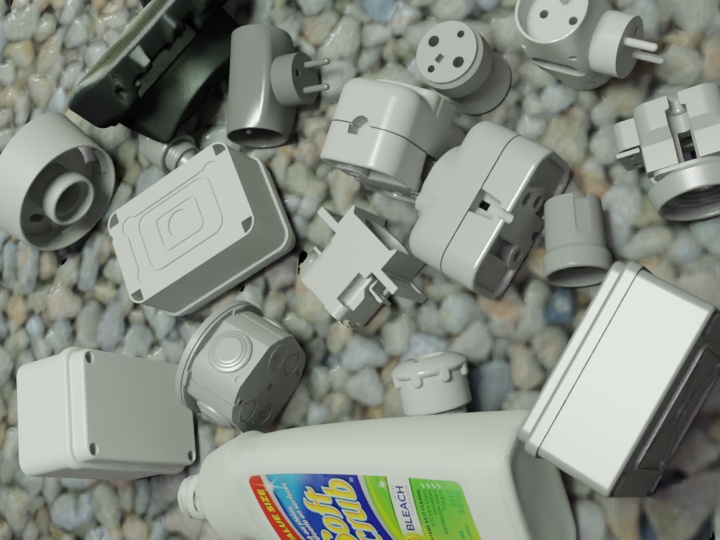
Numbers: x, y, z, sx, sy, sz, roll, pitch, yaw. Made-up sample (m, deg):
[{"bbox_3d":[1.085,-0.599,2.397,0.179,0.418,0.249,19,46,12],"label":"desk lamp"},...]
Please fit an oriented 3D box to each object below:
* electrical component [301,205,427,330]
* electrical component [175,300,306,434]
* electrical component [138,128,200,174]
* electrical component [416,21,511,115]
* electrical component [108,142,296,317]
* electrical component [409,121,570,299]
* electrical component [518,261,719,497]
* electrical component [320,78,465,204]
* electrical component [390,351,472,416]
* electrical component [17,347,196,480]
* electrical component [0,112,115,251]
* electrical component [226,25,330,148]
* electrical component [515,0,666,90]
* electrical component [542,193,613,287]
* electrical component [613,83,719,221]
[{"bbox_3d":[0.000,0.000,0.697,0.063,0.042,0.081,-50,60,14],"label":"electrical component"},{"bbox_3d":[-0.078,0.065,0.703,0.051,0.080,0.080,28,92,25],"label":"electrical component"},{"bbox_3d":[-0.135,-0.085,0.795,0.061,0.035,0.035,37,97,28],"label":"electrical component"},{"bbox_3d":[0.066,-0.128,0.683,0.045,0.055,0.045,-7,75,27],"label":"electrical component"},{"bbox_3d":[-0.110,-0.026,0.754,0.113,0.057,0.078,-31,65,19],"label":"electrical component"},{"bbox_3d":[0.076,-0.039,0.657,0.059,0.054,0.095,32,94,31],"label":"electrical component"},{"bbox_3d":[0.145,0.061,0.565,0.056,0.109,0.108,30,94,28],"label":"electrical component"},{"bbox_3d":[0.024,-0.081,0.671,0.054,0.095,0.059,16,86,31],"label":"electrical component"},{"bbox_3d":[0.047,0.082,0.652,0.048,0.048,0.062,-12,91,26],"label":"electrical component"},{"bbox_3d":[-0.168,0.099,0.724,0.057,0.113,0.078,-16,71,28],"label":"electrical component"},{"bbox_3d":[-0.236,-0.066,0.811,0.064,0.099,0.099,33,95,24],"label":"electrical component"},{"bbox_3d":[-0.055,-0.131,0.756,0.079,0.044,0.077,-5,76,28],"label":"electrical component"},{"bbox_3d":[0.140,-0.135,0.631,0.079,0.077,0.043,22,89,30],"label":"electrical component"},{"bbox_3d":[0.127,-0.018,0.633,0.040,0.040,0.046,-11,68,26],"label":"electrical component"},{"bbox_3d":[0.186,-0.063,0.601,0.078,0.058,0.057,-17,68,25],"label":"electrical component"}]
